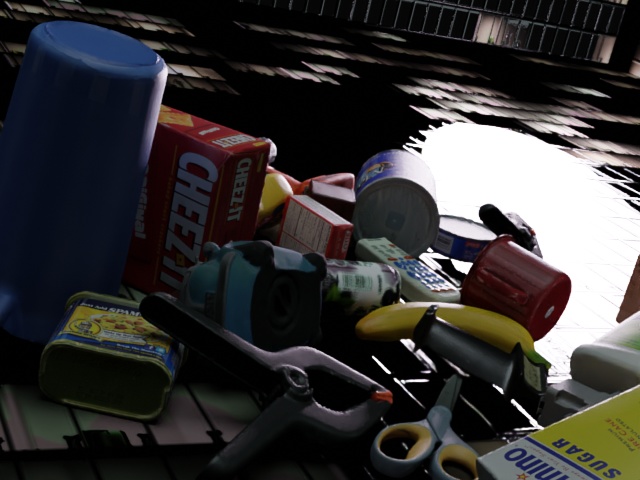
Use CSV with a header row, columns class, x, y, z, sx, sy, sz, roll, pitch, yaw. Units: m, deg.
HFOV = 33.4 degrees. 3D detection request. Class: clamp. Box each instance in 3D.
class,x,y,z,sx,sy,sz,roll,pitch,yaw
clamp,0.232,-0.004,1.281,0.039,0.120,0.171,-25,7,15
clamp,-0.034,0.107,0.793,0.209,0.036,0.165,8,41,-43

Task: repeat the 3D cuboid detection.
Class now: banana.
class,x,y,z,sx,sy,sz,roll,pitch,yaw
banana,0.125,0.085,1.029,0.197,0.037,0.069,10,18,-11

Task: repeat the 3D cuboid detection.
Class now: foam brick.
class,x,y,z,sx,sy,sz,roll,pitch,yaw
foam brick,0.005,-0.019,1.186,0.053,0.078,0.051,13,18,-6

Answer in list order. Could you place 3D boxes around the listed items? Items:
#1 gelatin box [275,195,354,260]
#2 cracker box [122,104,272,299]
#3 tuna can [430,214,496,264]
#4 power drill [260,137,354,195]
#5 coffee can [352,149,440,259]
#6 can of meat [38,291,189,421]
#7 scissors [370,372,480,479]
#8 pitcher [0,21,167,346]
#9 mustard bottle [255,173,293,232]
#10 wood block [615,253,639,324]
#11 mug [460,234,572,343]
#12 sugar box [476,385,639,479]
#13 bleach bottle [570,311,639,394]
class,x,y,z,sx,sy,sz,roll,pitch,yaw
gelatin box,-0.007,0.001,1.123,0.030,0.073,0.089,-2,24,-39
cracker box,-0.164,-0.042,1.002,0.214,0.164,0.072,23,23,26
tuna can,0.174,-0.002,1.317,0.086,0.034,0.086,12,19,-4
power drill,-0.055,-0.081,1.355,0.188,0.057,0.184,19,23,24
coffee can,0.089,-0.042,1.269,0.103,0.103,0.140,13,19,0
can of meat,-0.154,0.087,0.805,0.102,0.057,0.084,12,21,-2
scissors,0.110,0.154,0.856,0.096,0.016,0.201,25,22,26
pitcher,-0.202,-0.049,0.871,0.144,0.243,0.149,5,26,-33
mustard bottle,-0.081,-0.033,1.151,0.058,0.096,0.191,57,27,4
wood block,0.421,0.096,1.121,0.090,0.090,0.206,3,22,-28
mug,0.199,0.051,1.089,0.082,0.093,0.117,33,6,33
sugar box,0.210,0.160,0.759,0.176,0.048,0.093,-19,29,-17
bleach bottle,0.351,0.080,0.999,0.250,0.068,0.103,-30,29,-31
